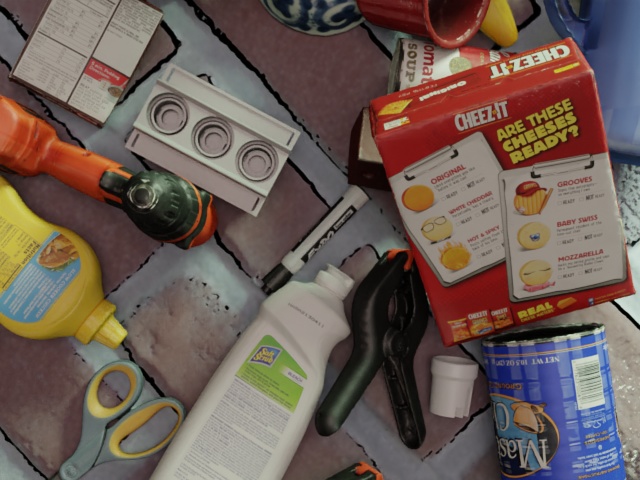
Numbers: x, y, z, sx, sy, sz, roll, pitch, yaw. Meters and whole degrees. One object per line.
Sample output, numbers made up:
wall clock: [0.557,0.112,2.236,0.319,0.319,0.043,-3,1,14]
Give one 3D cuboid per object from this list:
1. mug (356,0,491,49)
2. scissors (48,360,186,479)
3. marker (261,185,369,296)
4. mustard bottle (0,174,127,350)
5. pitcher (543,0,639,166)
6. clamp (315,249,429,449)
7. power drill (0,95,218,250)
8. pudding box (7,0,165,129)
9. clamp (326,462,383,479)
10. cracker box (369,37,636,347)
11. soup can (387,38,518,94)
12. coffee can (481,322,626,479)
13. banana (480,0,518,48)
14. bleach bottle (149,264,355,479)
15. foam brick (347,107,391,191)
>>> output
mug: [0.088,-0.219,0.873,0.082,0.093,0.117,22,75,38]
scissors: [-0.212,0.174,0.905,0.201,0.016,0.096,-26,89,-3]
marker: [-0.006,0.001,0.916,0.020,0.020,0.121,44,87,-2]
mustard bottle: [-0.240,0.026,0.883,0.191,0.058,0.096,38,82,-2]
pitcher: [0.265,-0.188,0.880,0.149,0.144,0.243,12,92,27]
clamp: [0.047,0.091,0.886,0.120,0.039,0.171,6,84,-48]
power drill: [-0.177,-0.050,0.835,0.188,0.184,0.057,26,86,7]
pudding box: [-0.195,-0.162,0.890,0.090,0.039,0.113,28,86,-16]
clamp: [-0.025,0.269,0.874,0.164,0.036,0.210,39,80,-39]
cracker box: [0.146,-0.032,0.841,0.164,0.072,0.213,-17,123,8]
soup can: [0.111,-0.131,0.900,0.102,0.068,0.068,8,89,-2]
coffee can: [0.194,0.145,0.883,0.102,0.103,0.140,-8,90,-3]
banana: [0.135,-0.264,0.915,0.069,0.037,0.198,0,91,6]
bleach bottle: [-0.044,0.136,0.892,0.102,0.068,0.251,34,85,-4]
foam brick: [0.065,-0.073,0.897,0.078,0.053,0.051,9,71,-4]
